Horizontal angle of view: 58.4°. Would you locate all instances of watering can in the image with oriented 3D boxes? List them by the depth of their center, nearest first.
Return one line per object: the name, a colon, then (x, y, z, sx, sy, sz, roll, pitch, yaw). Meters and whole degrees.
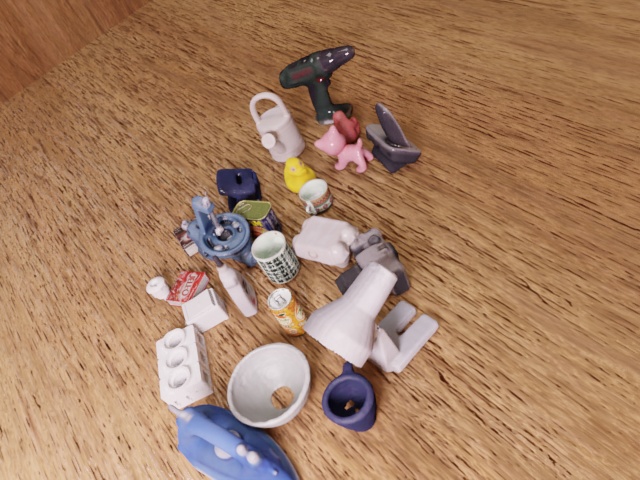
watering can: (-0.117, -0.306, 1.525, 0.101, 0.195, 0.172, -26, 45, 3)

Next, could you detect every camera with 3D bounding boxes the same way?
camera: (0.092, 0.057, 1.167, 0.137, 0.101, 0.142, -30, 45, -2)

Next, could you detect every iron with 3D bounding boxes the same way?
iron: (-0.152, 0.357, 0.989, 0.257, 0.142, 0.119, 14, 58, 34)

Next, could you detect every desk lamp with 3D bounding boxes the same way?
desk lamp: (0.089, 0.146, 1.009, 0.203, 0.214, 0.117, -45, 47, -16)

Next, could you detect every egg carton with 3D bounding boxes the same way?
egg carton: (0.012, 0.005, 1.275, 0.149, 0.070, 0.107, 11, 57, 33)

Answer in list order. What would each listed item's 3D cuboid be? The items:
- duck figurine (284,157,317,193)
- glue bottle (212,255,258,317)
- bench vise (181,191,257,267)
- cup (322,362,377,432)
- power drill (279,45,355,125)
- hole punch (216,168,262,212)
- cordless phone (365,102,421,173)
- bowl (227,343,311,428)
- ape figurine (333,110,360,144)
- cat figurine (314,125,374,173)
duck figurine: (-0.060, -0.175, 1.459, 0.077, 0.086, 0.104, -41, 46, -12)
glue bottle: (-0.185, 0.089, 1.221, 0.037, 0.174, 0.078, -25, 45, 4)
bench vise: (-0.260, -0.023, 1.323, 0.206, 0.220, 0.121, -3, 50, 24)
cup: (0.059, 0.279, 0.990, 0.091, 0.095, 0.117, -14, 47, 15)
power drill: (0.014, -0.419, 1.553, 0.229, 0.209, 0.075, -4, 50, 23)
hole punch: (-0.212, -0.145, 1.501, 0.101, 0.091, 0.108, -22, 45, 7)
cordless phone: (0.159, -0.268, 1.365, 0.094, 0.185, 0.147, -35, 45, -6)
bowl: (-0.084, 0.282, 1.071, 0.167, 0.075, 0.167, -13, 47, 15)
ape figurine: (0.062, -0.302, 1.508, 0.077, 0.092, 0.076, -16, 46, 12)
cat figurine: (0.057, -0.234, 1.432, 0.127, 0.118, 0.067, 8, 55, 31)
